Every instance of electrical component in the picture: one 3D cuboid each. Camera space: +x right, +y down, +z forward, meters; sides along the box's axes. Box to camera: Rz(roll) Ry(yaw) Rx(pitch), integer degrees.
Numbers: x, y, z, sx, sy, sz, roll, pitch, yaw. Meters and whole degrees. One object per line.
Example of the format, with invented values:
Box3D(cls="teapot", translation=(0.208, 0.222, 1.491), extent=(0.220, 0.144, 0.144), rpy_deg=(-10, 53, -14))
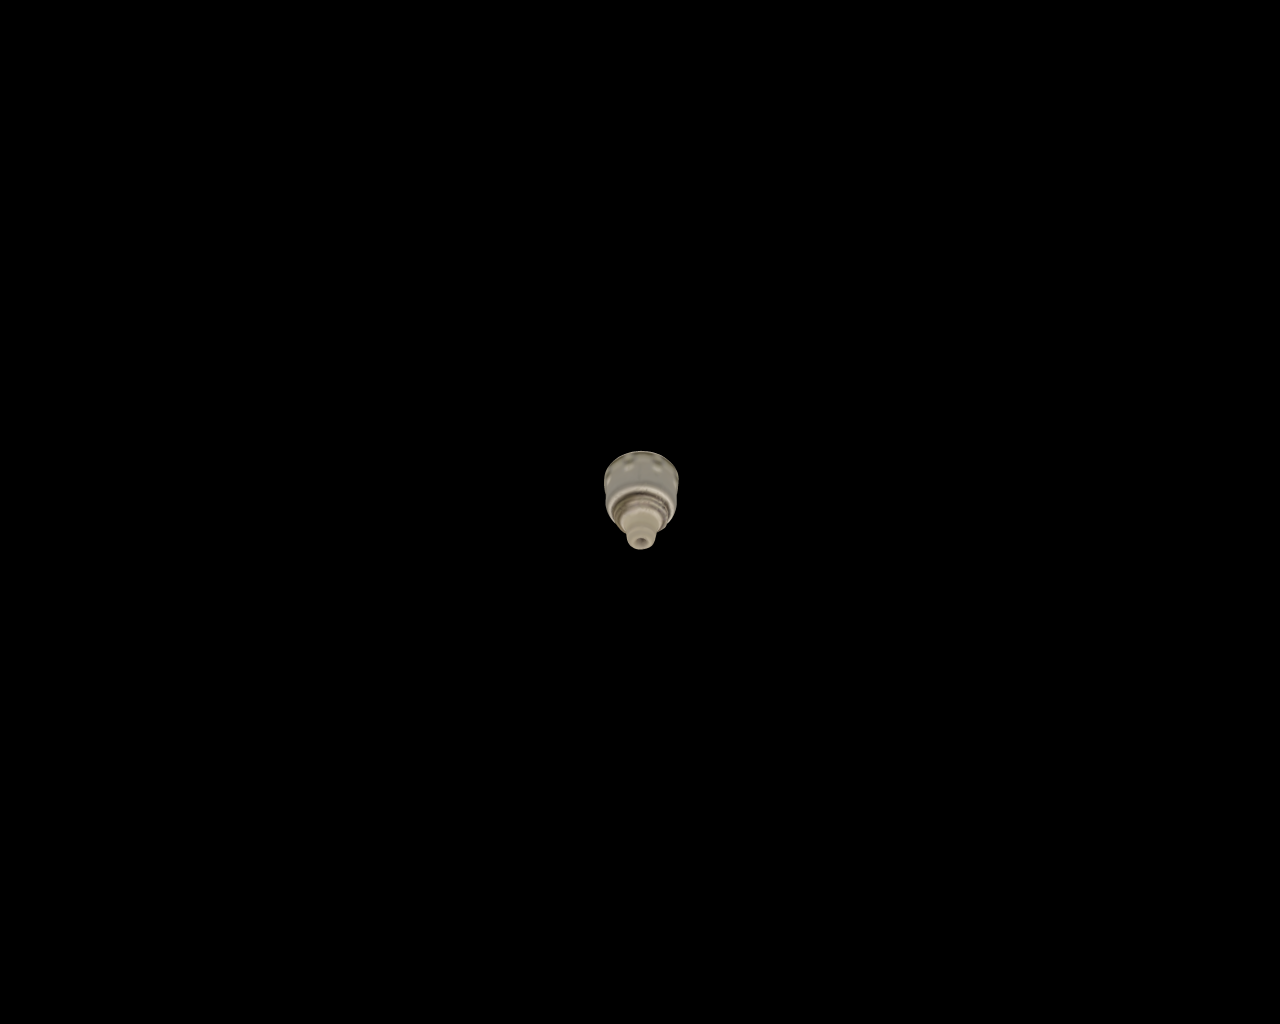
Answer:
Box3D(cls="electrical component", translation=(0.001, -0.003, 0.650), extent=(0.048, 0.048, 0.062), rpy_deg=(0, 45, 0))
